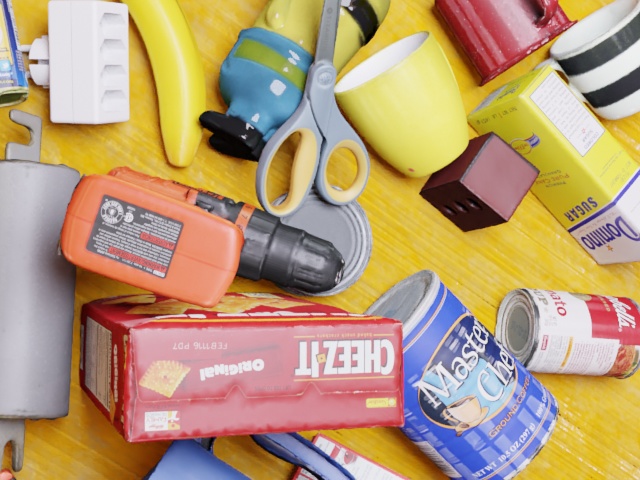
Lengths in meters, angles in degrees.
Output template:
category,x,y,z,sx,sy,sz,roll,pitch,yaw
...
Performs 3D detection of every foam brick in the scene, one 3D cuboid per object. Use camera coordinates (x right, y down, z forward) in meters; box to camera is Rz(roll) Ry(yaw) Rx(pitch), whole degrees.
category,x,y,z,sx,sy,sz,roll,pitch,yaw
foam brick,0.124,-0.045,0.841,0.053,0.078,0.051,38,75,-11

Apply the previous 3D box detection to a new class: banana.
category,x,y,z,sx,sy,sz,roll,pitch,yaw
banana,-0.128,-0.151,0.787,0.070,0.037,0.198,-31,93,10

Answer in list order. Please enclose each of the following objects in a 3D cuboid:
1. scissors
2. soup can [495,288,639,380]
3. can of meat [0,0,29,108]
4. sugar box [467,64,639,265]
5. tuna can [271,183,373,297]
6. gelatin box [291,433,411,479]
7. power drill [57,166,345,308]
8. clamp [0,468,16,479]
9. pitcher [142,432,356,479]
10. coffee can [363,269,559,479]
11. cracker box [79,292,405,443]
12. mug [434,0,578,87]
category,x,y,z,sx,sy,sz,roll,pitch,yaw
scissors,0.015,-0.105,0.760,0.096,0.016,0.202,14,108,-31
soup can,0.201,0.076,0.861,0.102,0.069,0.068,6,83,-18
can of meat,-0.255,-0.131,0.727,0.102,0.058,0.084,-12,91,-19
sugar box,0.206,-0.056,0.862,0.048,0.093,0.176,-45,99,-17
tuna can,-0.005,0.001,0.814,0.086,0.034,0.086,2,84,-19
gelatin box,0.019,0.195,0.786,0.089,0.030,0.073,25,68,11
power drill,-0.076,0.001,0.693,0.184,0.187,0.057,17,94,3
clamp,-0.228,0.242,0.710,0.120,0.039,0.171,-3,82,-25
pitcher,-0.023,0.232,0.705,0.243,0.145,0.149,30,113,0
coffee can,0.095,0.107,0.802,0.140,0.103,0.102,45,73,-10
cracker box,-0.061,0.074,0.690,0.164,0.214,0.072,0,90,-19
mug,0.148,-0.184,0.845,0.093,0.117,0.081,-34,91,-15
